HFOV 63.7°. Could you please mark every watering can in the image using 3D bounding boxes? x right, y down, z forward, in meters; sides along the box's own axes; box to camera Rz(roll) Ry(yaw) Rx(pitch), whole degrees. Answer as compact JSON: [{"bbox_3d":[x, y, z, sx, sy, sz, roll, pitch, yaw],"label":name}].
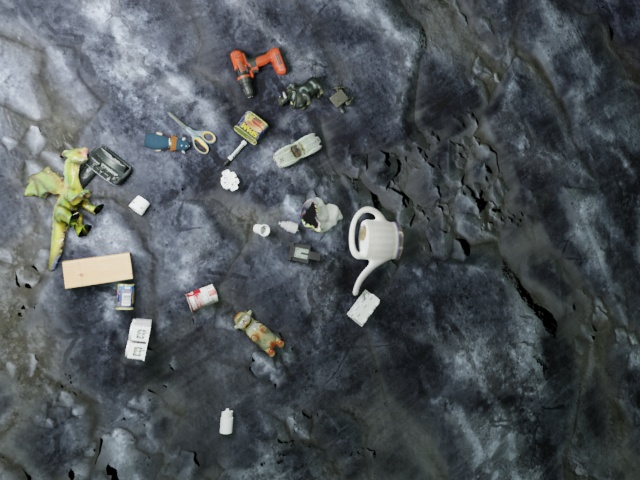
[{"bbox_3d":[0.217,0.043,2.018,0.224,0.103,0.349,3,84,-18],"label":"watering can"}]

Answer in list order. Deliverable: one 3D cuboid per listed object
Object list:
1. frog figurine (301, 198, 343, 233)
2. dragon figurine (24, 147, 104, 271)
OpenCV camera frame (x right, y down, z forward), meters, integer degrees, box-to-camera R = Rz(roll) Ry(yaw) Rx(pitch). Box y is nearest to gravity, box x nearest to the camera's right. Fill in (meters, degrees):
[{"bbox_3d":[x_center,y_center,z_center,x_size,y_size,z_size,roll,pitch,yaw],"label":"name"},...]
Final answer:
[{"bbox_3d":[0.006,-0.100,1.982,0.161,0.121,0.138,-21,85,-53],"label":"frog figurine"},{"bbox_3d":[-0.870,-0.123,1.703,0.244,0.122,0.409,36,95,10],"label":"dragon figurine"}]
